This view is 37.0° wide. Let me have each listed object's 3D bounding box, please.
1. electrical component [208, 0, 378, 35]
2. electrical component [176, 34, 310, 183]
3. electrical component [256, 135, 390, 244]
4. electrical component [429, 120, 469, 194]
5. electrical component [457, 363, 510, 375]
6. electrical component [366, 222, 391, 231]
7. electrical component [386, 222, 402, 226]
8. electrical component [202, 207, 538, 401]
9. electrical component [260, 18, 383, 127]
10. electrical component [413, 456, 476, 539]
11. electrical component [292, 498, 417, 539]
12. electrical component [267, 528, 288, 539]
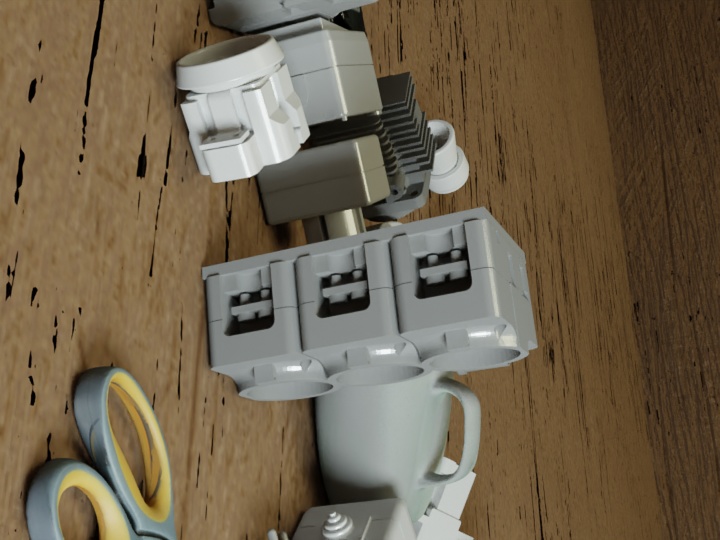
[{"bbox_3d":[-0.038,-0.172,0.621,0.056,0.089,0.050,-16,95,-71],"label":"electrical component"},{"bbox_3d":[-0.062,-0.087,0.559,0.078,0.058,0.057,-63,141,-60],"label":"electrical component"},{"bbox_3d":[-0.018,-0.036,0.646,0.047,0.066,0.076,-32,111,-70],"label":"electrical component"},{"bbox_3d":[0.071,-0.102,0.972,0.055,0.045,0.045,58,28,-48],"label":"electrical component"},{"bbox_3d":[0.092,0.027,0.944,0.078,0.057,0.113,-73,147,-53],"label":"electrical component"},{"bbox_3d":[0.000,0.000,0.707,0.055,0.047,0.055,-11,90,-71],"label":"electrical component"},{"bbox_3d":[0.024,0.005,0.749,0.065,0.044,0.044,65,13,20],"label":"electrical component"},{"bbox_3d":[0.007,0.024,0.554,0.089,0.150,0.061,33,48,-65],"label":"electrical component"},{"bbox_3d":[-0.029,-0.119,0.665,0.096,0.062,0.061,-33,112,-70],"label":"electrical component"},{"bbox_3d":[0.043,0.152,0.710,0.081,0.042,0.063,37,72,-47],"label":"electrical component"},{"bbox_3d":[0.001,0.169,0.596,0.061,0.062,0.096,-59,135,-63],"label":"electrical component"},{"bbox_3d":[-0.031,0.167,0.531,0.077,0.043,0.079,53,17,-68],"label":"electrical component"}]
